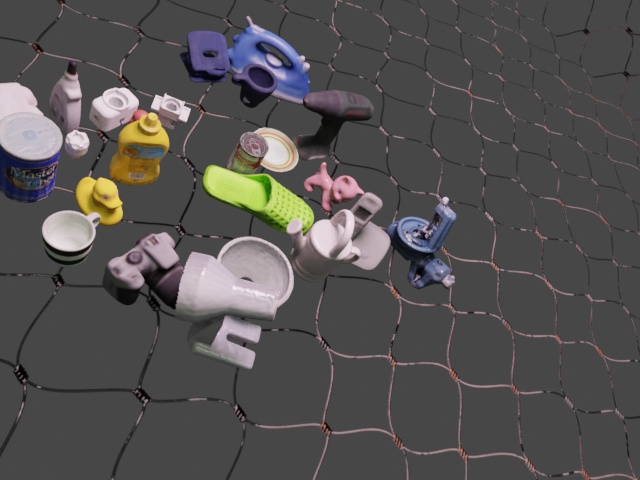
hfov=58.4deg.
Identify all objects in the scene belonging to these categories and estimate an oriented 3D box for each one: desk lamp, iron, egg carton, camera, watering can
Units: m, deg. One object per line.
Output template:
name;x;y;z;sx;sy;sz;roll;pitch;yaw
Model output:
desk lamp;-0.172;0.127;1.030;0.204;0.213;0.118;23;52;-17
iron;-0.113;-0.467;1.493;0.259;0.141;0.119;28;50;-13
egg carton;-0.616;-0.245;1.096;0.151;0.069;0.107;-18;71;-38
camera;-0.303;0.067;1.064;0.137;0.100;0.143;46;49;3
watering can;0.011;0.006;1.230;0.173;0.193;0.101;-2;62;-32

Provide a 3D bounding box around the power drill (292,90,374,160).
power drill;0.016;-0.289;1.412;0.230;0.208;0.075;-16;70;-37

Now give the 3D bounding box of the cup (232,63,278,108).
cup;-0.175;-0.378;1.430;0.118;0.094;0.091;-6;64;-33

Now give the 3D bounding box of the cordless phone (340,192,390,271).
cordless phone;0.109;-0.023;1.313;0.148;0.184;0.094;29;50;-12

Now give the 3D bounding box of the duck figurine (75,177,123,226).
duck figurine;-0.420;-0.087;1.102;0.104;0.086;0.078;48;49;4

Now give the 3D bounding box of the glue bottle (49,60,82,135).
glue bottle;-0.495;-0.288;1.128;0.037;0.173;0.078;-25;75;-39

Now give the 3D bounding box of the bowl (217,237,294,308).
bowl;-0.142;0.081;1.169;0.168;0.074;0.167;15;54;-22

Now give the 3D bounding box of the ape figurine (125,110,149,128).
ape figurine;-0.384;-0.242;1.219;0.076;0.092;0.078;46;49;3

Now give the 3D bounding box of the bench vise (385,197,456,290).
bench vise;0.276;0.005;1.372;0.207;0.219;0.122;45;49;2

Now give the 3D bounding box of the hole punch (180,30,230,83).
hole punch;-0.277;-0.453;1.419;0.109;0.091;0.101;-12;68;-36

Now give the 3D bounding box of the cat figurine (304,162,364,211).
cat figurine;0.039;-0.133;1.386;0.128;0.117;0.067;46;49;3
